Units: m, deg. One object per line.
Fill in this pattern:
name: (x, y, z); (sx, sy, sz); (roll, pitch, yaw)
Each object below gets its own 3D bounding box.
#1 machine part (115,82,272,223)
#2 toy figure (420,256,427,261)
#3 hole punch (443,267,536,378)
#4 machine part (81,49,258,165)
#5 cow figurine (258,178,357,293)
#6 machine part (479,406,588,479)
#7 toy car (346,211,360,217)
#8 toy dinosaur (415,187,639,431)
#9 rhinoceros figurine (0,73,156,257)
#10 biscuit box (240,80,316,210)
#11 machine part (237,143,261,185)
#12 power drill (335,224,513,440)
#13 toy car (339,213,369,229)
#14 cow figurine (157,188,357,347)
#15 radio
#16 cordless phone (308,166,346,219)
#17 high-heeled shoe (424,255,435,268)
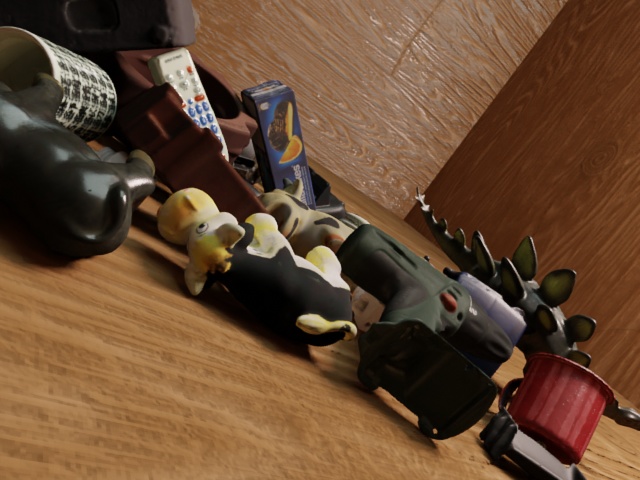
machine part: (-0.113, -0.064, 0.500); (0.179, 0.056, 0.179); (49, -5, 6)
toy figure: (0.155, 0.075, 0.847); (0.089, 0.082, 0.180); (34, 12, -25)
hole punch: (0.193, 0.115, 0.696); (0.142, 0.115, 0.092); (38, 18, 10)
machine part: (-0.198, -0.179, 0.695); (0.201, 0.087, 0.201); (11, 37, -50)
cow figurine: (-0.001, -0.002, 0.657); (0.195, 0.085, 0.127); (27, 18, -30)
machine part: (0.213, 0.215, 0.491); (0.139, 0.039, 0.084); (38, 15, 6)
toy car: (0.066, -0.027, 1.109); (0.089, 0.053, 0.202); (37, 4, 32)
toy dinosaur: (0.281, 0.090, 0.807); (0.105, 0.198, 0.472); (-19, 44, -27)
rhinoceros figurine: (-0.191, -0.056, 0.311); (0.190, 0.073, 0.112); (37, 20, -5)
biscuit box: (-0.058, -0.126, 0.793); (0.059, 0.063, 0.202); (46, -26, 50)
machine part: (-0.160, -0.177, 0.971); (0.243, 0.079, 0.079); (41, 10, 26)
power drill: (0.111, 0.086, 0.509); (0.232, 0.086, 0.207); (39, 26, -5)
toy car: (0.074, 0.030, 0.757); (0.202, 0.073, 0.056); (44, -15, 44)
cow figurine: (-0.047, 0.028, 0.411); (0.167, 0.068, 0.098); (29, 17, -30)
radio: (-0.241, -0.219, 0.526); (0.230, 0.073, 0.131); (-9, 23, -10)
cordless phone: (0.010, -0.040, 0.960); (0.184, 0.089, 0.147); (43, 2, -41)
high-heeled shoe: (0.235, 0.131, 0.982); (0.249, 0.086, 0.145); (59, -13, 24)
